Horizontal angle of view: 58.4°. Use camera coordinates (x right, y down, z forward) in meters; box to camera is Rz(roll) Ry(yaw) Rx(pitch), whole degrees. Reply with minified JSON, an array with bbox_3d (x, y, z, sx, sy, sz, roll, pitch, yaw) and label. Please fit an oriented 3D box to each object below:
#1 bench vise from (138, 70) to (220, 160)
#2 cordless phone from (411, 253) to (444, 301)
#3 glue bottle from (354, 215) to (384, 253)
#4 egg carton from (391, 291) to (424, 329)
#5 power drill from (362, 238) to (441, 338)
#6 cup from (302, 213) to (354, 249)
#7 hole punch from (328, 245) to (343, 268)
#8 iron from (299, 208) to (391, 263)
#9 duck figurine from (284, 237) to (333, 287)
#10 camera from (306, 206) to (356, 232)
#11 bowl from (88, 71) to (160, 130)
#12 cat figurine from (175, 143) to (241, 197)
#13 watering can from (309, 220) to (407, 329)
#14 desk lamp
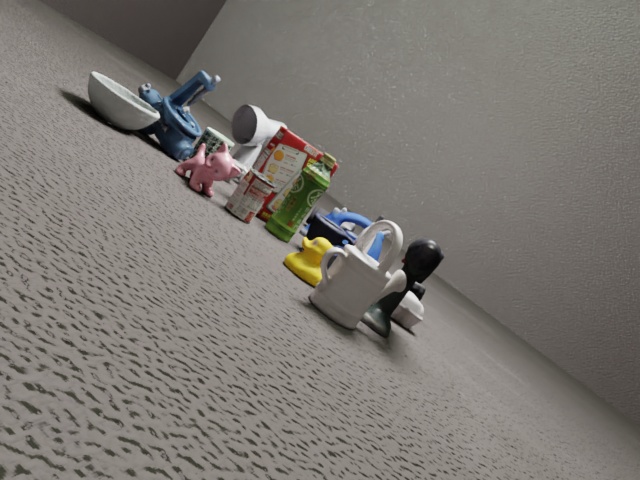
[{"bbox_3d":[-0.347,-0.329,1.361,0.207,0.219,0.121,35,8,-1],"label":"bench vise"},{"bbox_3d":[0.233,0.087,1.483,0.093,0.185,0.148,42,10,39],"label":"cordless phone"},{"bbox_3d":[0.114,0.006,1.502,0.037,0.173,0.078,34,8,-14],"label":"glue bottle"},{"bbox_3d":[0.171,0.139,1.338,0.150,0.069,0.107,34,8,-10],"label":"egg carton"},{"bbox_3d":[0.166,0.085,1.131,0.075,0.208,0.230,36,8,6],"label":"power drill"},{"bbox_3d":[0.013,0.005,1.367,0.118,0.095,0.091,34,8,-12],"label":"cup"},{"bbox_3d":[0.029,0.041,1.242,0.101,0.091,0.108,35,8,-6],"label":"hole punch"},{"bbox_3d":[0.079,-0.018,1.612,0.259,0.141,0.118,31,9,-30],"label":"iron"},{"bbox_3d":[-0.007,0.039,1.123,0.104,0.086,0.077,36,8,3],"label":"duck figurine"},{"bbox_3d":[0.034,-0.051,1.758,0.137,0.100,0.143,35,8,-2],"label":"camera"},{"bbox_3d":[-0.446,-0.294,1.268,0.167,0.074,0.167,35,8,-5],"label":"bowl"},{"bbox_3d":[-0.232,-0.159,1.220,0.127,0.117,0.067,41,10,34],"label":"cat figurine"},{"bbox_3d":[0.080,0.053,1.011,0.100,0.194,0.173,41,9,33],"label":"watering can"},{"bbox_3d":[-0.206,-0.299,1.796,0.117,0.213,0.204,41,9,33],"label":"desk lamp"}]
